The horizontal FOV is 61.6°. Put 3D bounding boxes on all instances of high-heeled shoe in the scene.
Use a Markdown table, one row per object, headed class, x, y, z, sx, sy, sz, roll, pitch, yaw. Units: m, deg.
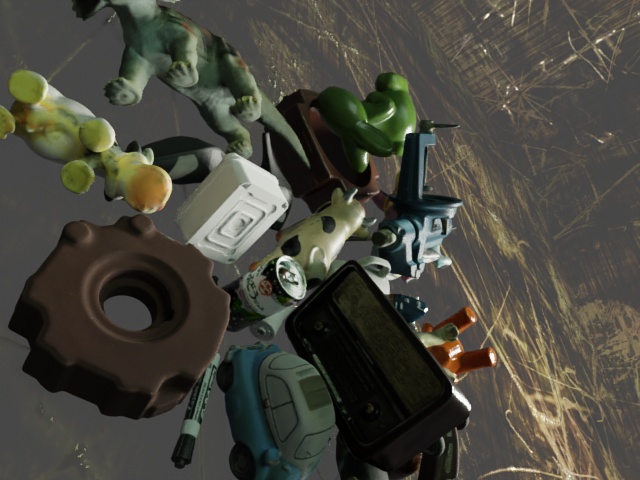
| class | x | y | z | sx | sy | sz | roll | pitch | yaw |
| --- | --- | --- | --- | --- | --- | --- | --- | --- | --- |
| high-heeled shoe | -0.135 | -0.056 | 0.678 | 0.249 | 0.086 | 0.145 | -19 | 117 | -40 |

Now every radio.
| class | x | y | z | sx | sy | sz | roll | pitch | yaw |
| --- | --- | --- | --- | --- | --- | --- | --- | --- | --- |
| radio | 0.056 | 0.143 | 0.636 | 0.073 | 0.131 | 0.230 | 46 | 5 | -43 |

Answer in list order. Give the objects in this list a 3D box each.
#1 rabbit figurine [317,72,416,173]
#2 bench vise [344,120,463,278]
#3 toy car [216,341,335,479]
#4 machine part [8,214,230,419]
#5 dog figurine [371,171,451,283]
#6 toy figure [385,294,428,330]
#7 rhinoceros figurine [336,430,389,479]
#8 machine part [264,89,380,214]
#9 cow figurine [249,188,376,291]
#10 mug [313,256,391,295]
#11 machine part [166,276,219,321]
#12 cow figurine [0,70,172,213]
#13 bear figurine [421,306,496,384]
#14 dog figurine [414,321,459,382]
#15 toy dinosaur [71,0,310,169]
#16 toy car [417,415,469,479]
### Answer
| class | x | y | z | sx | sy | sz | roll | pitch | yaw |
| --- | --- | --- | --- | --- | --- | --- | --- | --- | --- |
| rabbit figurine | 0.067 | -0.193 | 0.895 | 0.170 | 0.121 | 0.159 | 1 | 70 | -37 |
| bench vise | 0.148 | -0.069 | 0.854 | 0.223 | 0.129 | 0.240 | -7 | 105 | -41 |
| toy car | -0.036 | 0.178 | 0.568 | 0.109 | 0.103 | 0.161 | 11 | 59 | -55 |
| machine part | -0.163 | 0.060 | 0.462 | 0.179 | 0.056 | 0.179 | 22 | 44 | -23 |
| dog figurine | 0.151 | -0.033 | 1.044 | 0.191 | 0.108 | 0.219 | 15 | 49 | -49 |
| toy figure | 0.072 | 0.110 | 0.741 | 0.057 | 0.154 | 0.064 | 28 | 45 | -48 |
| rhinoceros figurine | 0.051 | 0.305 | 0.605 | 0.073 | 0.112 | 0.190 | 9 | 32 | -10 |
| machine part | 0.006 | -0.148 | 0.927 | 0.201 | 0.087 | 0.201 | -13 | 77 | -59 |
| cow figurine | -0.002 | -0.002 | 0.750 | 0.085 | 0.127 | 0.195 | 57 | 32 | -14 |
| mug | 0.048 | 0.064 | 0.799 | 0.107 | 0.109 | 0.081 | 17 | 44 | -39 |
| machine part | -0.144 | 0.073 | 0.552 | 0.084 | 0.039 | 0.139 | 50 | 29 | -35 |
| cow figurine | -0.217 | -0.084 | 0.507 | 0.167 | 0.068 | 0.098 | 36 | 0 | -15 |
| bear figurine | 0.207 | 0.194 | 0.918 | 0.195 | 0.132 | 0.120 | 7 | 55 | -63 |
| dog figurine | 0.084 | 0.176 | 0.751 | 0.190 | 0.172 | 0.121 | -17 | 103 | -45 |
| toy dinosaur | -0.162 | -0.233 | 0.713 | 0.404 | 0.131 | 0.192 | 30 | 42 | -53 |
| toy car | 0.158 | 0.308 | 0.719 | 0.089 | 0.053 | 0.202 | -14 | 118 | -47 |
